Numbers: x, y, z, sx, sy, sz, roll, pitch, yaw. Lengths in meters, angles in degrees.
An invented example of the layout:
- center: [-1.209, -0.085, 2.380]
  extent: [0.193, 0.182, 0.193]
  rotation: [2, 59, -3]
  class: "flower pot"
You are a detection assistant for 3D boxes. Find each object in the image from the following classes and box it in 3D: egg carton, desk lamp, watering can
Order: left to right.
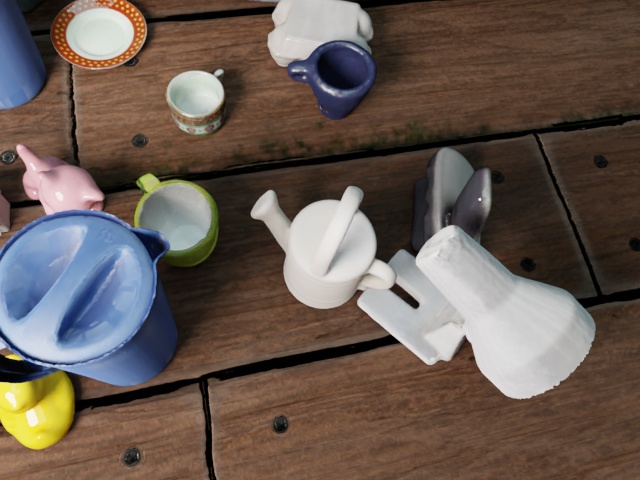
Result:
- center: [0.002, -0.295, 0.830]
  extent: [0.150, 0.069, 0.107]
  rotation: [8, 68, -4]
  class: "egg carton"
- center: [0.005, 0.004, 0.646]
  extent: [0.173, 0.194, 0.101]
  rotation: [7, 68, -4]
  class: "watering can"
- center: [0.158, 0.076, 0.626]
  extent: [0.203, 0.213, 0.118]
  rotation: [38, 70, 9]
  class: "desk lamp"

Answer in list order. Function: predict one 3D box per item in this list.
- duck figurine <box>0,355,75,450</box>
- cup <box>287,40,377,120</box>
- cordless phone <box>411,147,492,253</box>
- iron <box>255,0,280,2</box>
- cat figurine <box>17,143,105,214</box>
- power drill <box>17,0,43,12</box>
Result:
- center: [-0.308, 0.167, 0.604]
  extent: [0.077, 0.086, 0.104]
  rotation: [-23, 73, -14]
  class: "duck figurine"
- center: [0.012, -0.209, 0.784]
  extent: [0.118, 0.095, 0.091]
  rotation: [1, 69, -6]
  class: "cup"
- center: [0.177, -0.059, 0.696]
  extent: [0.094, 0.185, 0.147]
  rotation: [4, 68, -5]
  class: "cordless phone"
- center: [-0.050, -0.441, 0.842]
  extent: [0.258, 0.141, 0.118]
  rotation: [-13, 71, -11]
  class: "iron"
- center: [-0.309, -0.065, 0.677]
  extent: [0.127, 0.118, 0.067]
  rotation: [42, 70, 10]
  class: "cat figurine"
- center: [-0.454, -0.400, 0.742]
  extent: [0.229, 0.208, 0.075]
  rotation: [-1, 69, -7]
  class: "power drill"
